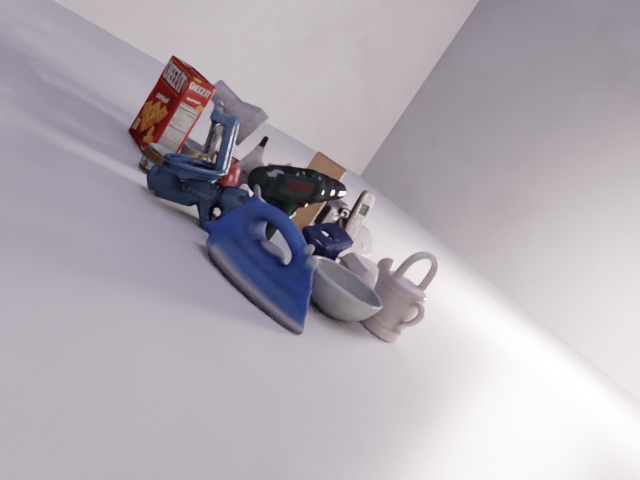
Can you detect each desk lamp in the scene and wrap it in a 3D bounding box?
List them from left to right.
[{"bbox_3d":[-0.273,-0.314,1.570,0.203,0.213,0.118,32,12,-10],"label":"desk lamp"}]

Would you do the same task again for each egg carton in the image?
[{"bbox_3d":[0.106,0.091,1.352,0.108,0.069,0.150,27,14,-33],"label":"egg carton"}]

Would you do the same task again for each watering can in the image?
[{"bbox_3d":[0.164,0.100,1.171,0.172,0.194,0.101,42,14,31],"label":"watering can"}]

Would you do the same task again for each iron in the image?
[{"bbox_3d":[-0.076,0.023,0.959,0.257,0.141,0.119,41,14,30],"label":"iron"}]

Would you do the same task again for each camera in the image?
[{"bbox_3d":[0.037,-0.091,1.800,0.144,0.100,0.136,21,17,-46],"label":"camera"}]

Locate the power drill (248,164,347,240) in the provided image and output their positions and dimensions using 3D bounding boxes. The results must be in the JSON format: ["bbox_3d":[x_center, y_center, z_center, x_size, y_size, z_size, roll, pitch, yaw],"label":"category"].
[{"bbox_3d":[-0.069,-0.053,1.113,0.075,0.208,0.231,43,15,35],"label":"power drill"}]

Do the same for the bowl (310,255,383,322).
[{"bbox_3d":[0.033,0.105,1.092,0.167,0.074,0.167,33,12,-8],"label":"bowl"}]

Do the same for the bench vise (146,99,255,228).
[{"bbox_3d":[-0.194,-0.140,1.091,0.208,0.219,0.121,29,13,-23],"label":"bench vise"}]

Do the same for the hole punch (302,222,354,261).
[{"bbox_3d":[0.013,0.005,1.387,0.101,0.091,0.108,19,19,-51],"label":"hole punch"}]

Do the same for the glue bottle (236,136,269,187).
[{"bbox_3d":[-0.175,-0.182,1.419,0.078,0.173,0.037,27,14,-32],"label":"glue bottle"}]

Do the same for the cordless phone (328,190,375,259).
[{"bbox_3d":[0.121,-0.044,1.638,0.148,0.185,0.093,22,17,-45],"label":"cordless phone"}]

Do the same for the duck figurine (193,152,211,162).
[{"bbox_3d":[-0.274,-0.152,1.246,0.078,0.086,0.104,20,19,-50],"label":"duck figurine"}]

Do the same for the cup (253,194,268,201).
[{"bbox_3d":[-0.143,-0.111,1.416,0.092,0.095,0.117,32,12,-9],"label":"cup"}]

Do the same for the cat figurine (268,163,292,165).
[{"bbox_3d":[-0.107,-0.167,1.672,0.128,0.117,0.067,34,12,0],"label":"cat figurine"}]

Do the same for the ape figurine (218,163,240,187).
[{"bbox_3d":[-0.218,-0.138,1.326,0.076,0.092,0.077,25,15,-37],"label":"ape figurine"}]
